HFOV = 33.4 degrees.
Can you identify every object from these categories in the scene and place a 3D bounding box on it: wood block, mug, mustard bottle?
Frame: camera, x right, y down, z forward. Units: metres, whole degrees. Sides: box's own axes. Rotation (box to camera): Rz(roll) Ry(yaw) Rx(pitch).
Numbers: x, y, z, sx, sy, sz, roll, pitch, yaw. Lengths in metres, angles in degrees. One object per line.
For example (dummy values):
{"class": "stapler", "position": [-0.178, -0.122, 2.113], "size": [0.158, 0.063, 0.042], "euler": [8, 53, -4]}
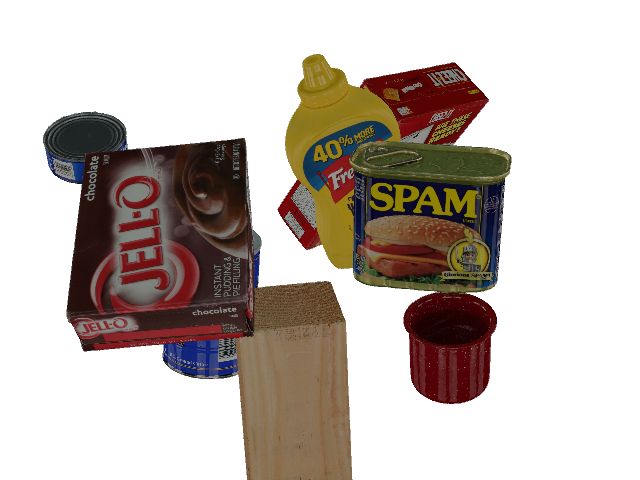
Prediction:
{"class": "wood block", "position": [-0.024, 0.150, 0.936], "size": [0.090, 0.206, 0.091], "euler": [-5, 21, -7]}
{"class": "mug", "position": [0.138, 0.105, 1.094], "size": [0.093, 0.081, 0.117], "euler": [17, 39, 29]}
{"class": "mustard bottle", "position": [0.023, -0.070, 0.897], "size": [0.096, 0.191, 0.058], "euler": [-22, 34, 0]}

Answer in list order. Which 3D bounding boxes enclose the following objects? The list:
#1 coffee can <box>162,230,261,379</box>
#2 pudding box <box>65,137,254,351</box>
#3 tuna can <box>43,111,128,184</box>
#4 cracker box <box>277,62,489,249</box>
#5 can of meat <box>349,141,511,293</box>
{"class": "coffee can", "position": [-0.117, 0.062, 1.139], "size": [0.103, 0.140, 0.103], "euler": [3, 22, -2]}
{"class": "pudding box", "position": [-0.081, 0.001, 0.560], "size": [0.090, 0.113, 0.039], "euler": [-5, -41, 1]}
{"class": "tuna can", "position": [-0.245, -0.097, 1.118], "size": [0.086, 0.034, 0.086], "euler": [0, 41, 0]}
{"class": "cracker box", "position": [0.066, -0.096, 1.200], "size": [0.163, 0.072, 0.214], "euler": [-19, -26, -45]}
{"class": "can of meat", "position": [0.070, -0.015, 0.699], "size": [0.102, 0.084, 0.057], "euler": [5, 24, 11]}
